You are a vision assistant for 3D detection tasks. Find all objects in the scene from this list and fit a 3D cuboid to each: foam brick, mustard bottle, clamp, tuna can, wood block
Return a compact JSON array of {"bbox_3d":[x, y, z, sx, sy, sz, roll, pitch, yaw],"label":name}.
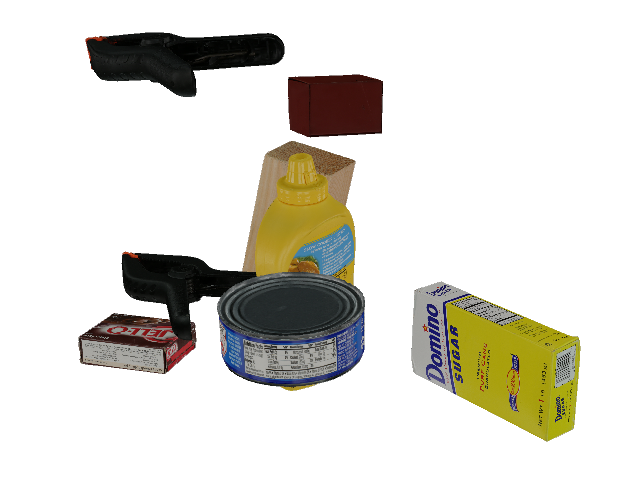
[{"bbox_3d":[0.014,-0.128,1.009,0.078,0.051,0.053,-5,17,-22],"label":"foam brick"},{"bbox_3d":[-0.011,0.021,0.871,0.058,0.192,0.096,21,34,40],"label":"mustard bottle"},{"bbox_3d":[-0.116,-0.149,0.859,0.172,0.039,0.120,19,27,41],"label":"clamp"},{"bbox_3d":[-0.016,0.051,0.621,0.086,0.034,0.086,-2,22,1],"label":"tuna can"},{"bbox_3d":[-0.141,0.049,1.083,0.210,0.036,0.164,12,21,36],"label":"clamp"},{"bbox_3d":[-0.032,-0.007,1.322,0.090,0.206,0.090,19,22,16],"label":"wood block"}]

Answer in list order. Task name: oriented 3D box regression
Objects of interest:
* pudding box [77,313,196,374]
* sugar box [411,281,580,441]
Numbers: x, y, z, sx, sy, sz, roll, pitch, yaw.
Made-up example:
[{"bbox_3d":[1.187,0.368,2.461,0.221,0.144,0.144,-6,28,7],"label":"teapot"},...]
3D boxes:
[{"bbox_3d":[-0.216,0.121,1.264,0.114,0.039,0.090,3,14,16],"label":"pudding box"},{"bbox_3d":[0.159,0.109,1.003,0.048,0.093,0.176,-16,24,-38],"label":"sugar box"}]
